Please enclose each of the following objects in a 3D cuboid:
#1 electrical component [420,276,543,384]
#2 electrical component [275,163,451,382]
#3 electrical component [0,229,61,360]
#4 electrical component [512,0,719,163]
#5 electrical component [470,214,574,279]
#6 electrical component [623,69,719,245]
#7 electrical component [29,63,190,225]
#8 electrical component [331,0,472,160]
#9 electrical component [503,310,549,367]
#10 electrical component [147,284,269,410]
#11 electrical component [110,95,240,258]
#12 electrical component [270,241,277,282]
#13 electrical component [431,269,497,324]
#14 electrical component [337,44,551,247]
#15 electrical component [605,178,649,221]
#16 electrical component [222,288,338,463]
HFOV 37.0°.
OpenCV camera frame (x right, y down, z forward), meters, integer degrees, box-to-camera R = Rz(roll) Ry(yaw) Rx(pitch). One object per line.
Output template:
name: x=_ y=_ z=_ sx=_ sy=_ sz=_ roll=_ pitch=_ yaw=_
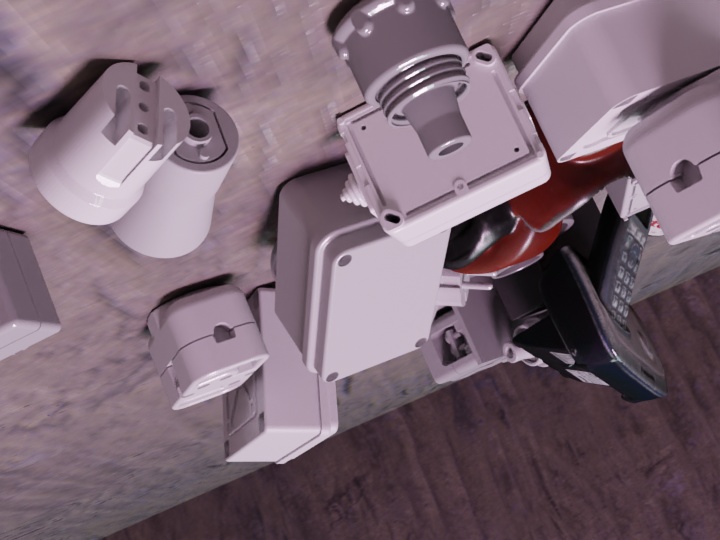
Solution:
electrical component: x=0.116 y=0.028 z=0.951 sx=0.060 sy=0.105 sz=0.186 roll=-33 pitch=166 yaw=39
electrical component: x=0.000 y=0.000 z=0.593 sx=0.078 sy=0.057 sz=0.113 roll=-19 pitch=142 yaw=-23
electrical component: x=-0.166 y=0.019 z=0.475 sx=0.066 sy=0.047 sz=0.077 roll=-26 pitch=169 yaw=9
electrical component: x=0.137 y=-0.104 z=0.503 sx=0.113 sy=0.057 sz=0.078 roll=-20 pitch=169 yaw=-18
electrical component: x=0.100 y=-0.029 z=0.768 sx=0.108 sy=0.060 sz=0.108 roll=-23 pitch=169 yaw=-5
electrical component: x=0.165 y=-0.053 z=0.482 sx=0.095 sy=0.059 sz=0.054 roll=-13 pitch=165 yaw=-45
electrical component: x=-0.086 y=-0.044 z=0.371 sx=0.046 sy=0.040 sz=0.040 roll=-38 pitch=163 yaw=35
electrical component: x=0.021 y=-0.072 z=0.398 sx=0.048 sy=0.062 sz=0.048 roll=-23 pitch=169 yaw=-5
electrical component: x=0.145 y=0.059 z=0.877 sx=0.062 sy=0.043 sz=0.043 roll=-17 pitch=167 yaw=-30
electrical component: x=-0.104 y=0.049 z=0.713 sx=0.054 sy=0.059 sz=0.095 roll=-18 pitch=168 yaw=-26
electrical component: x=-0.072 y=-0.038 z=0.423 sx=0.044 sy=0.044 sz=0.065 roll=-17 pitch=162 yaw=-31
electrical component: x=-0.019 y=-0.004 z=0.684 sx=0.043 sy=0.043 sz=0.081 roll=-28 pitch=168 yaw=20
electrical component: x=0.050 y=0.004 z=0.702 sx=0.076 sy=0.047 sz=0.083 roll=3 pitch=-152 yaw=15
electrical component: x=0.036 y=-0.054 z=0.515 sx=0.096 sy=0.061 sz=0.061 roll=-26 pitch=169 yaw=9
electrical component: x=0.192 y=-0.085 z=0.714 sx=0.062 sy=0.061 sz=0.096 roll=-24 pitch=161 yaw=2
electrical component: x=-0.063 y=0.080 z=0.796 sx=0.056 sy=0.108 sz=0.109 roll=4 pitch=158 yaw=-22
